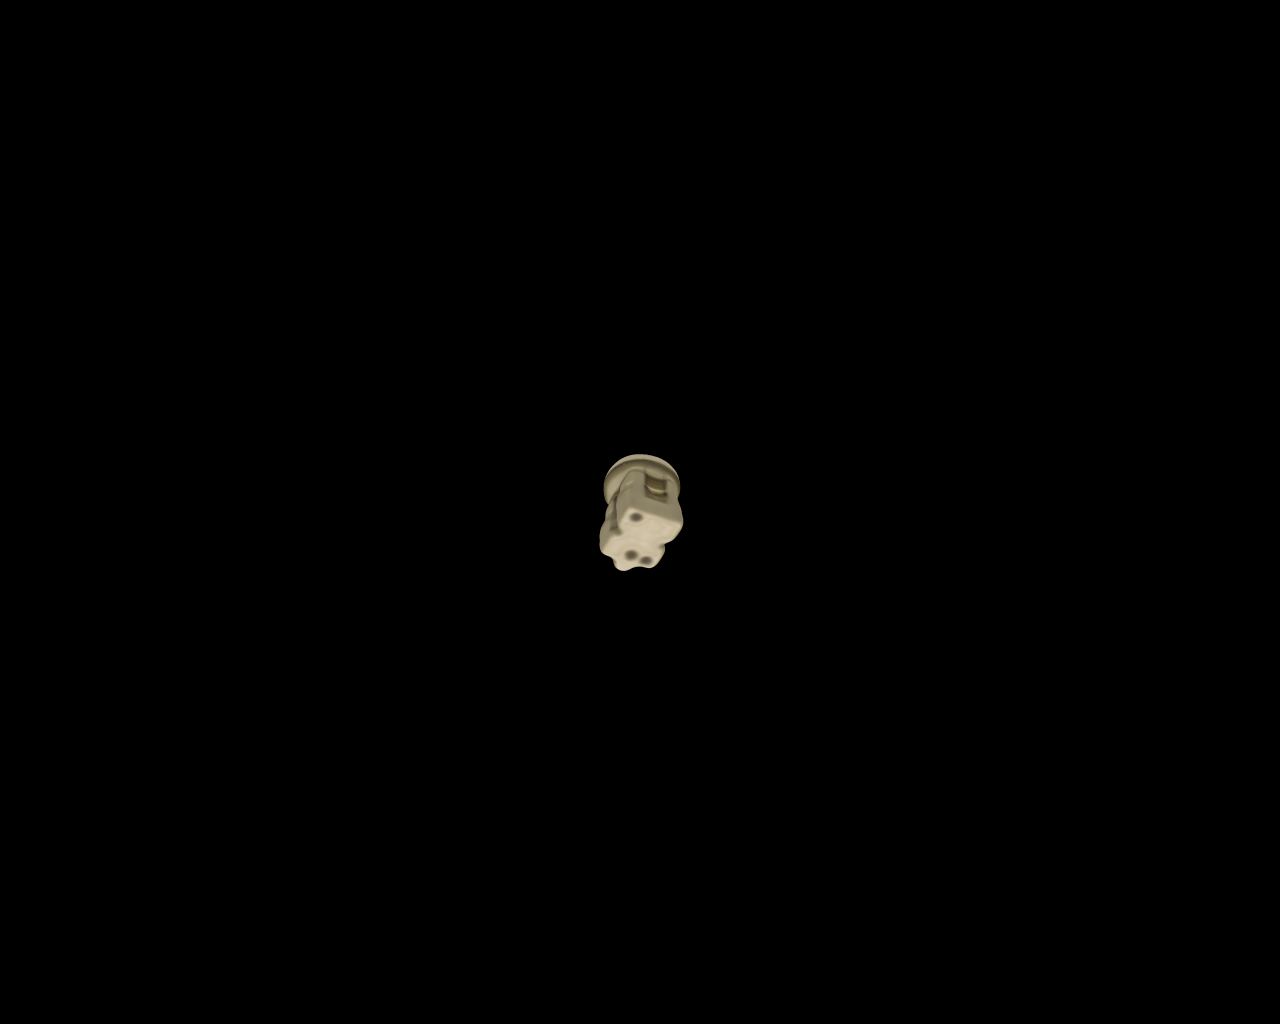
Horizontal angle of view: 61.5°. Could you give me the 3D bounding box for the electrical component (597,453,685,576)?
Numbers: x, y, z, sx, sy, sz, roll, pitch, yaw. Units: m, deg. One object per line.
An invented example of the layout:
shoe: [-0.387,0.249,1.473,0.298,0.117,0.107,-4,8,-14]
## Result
electrical component: [0.001,-0.003,0.650,0.048,0.055,0.066,20,-50,-17]
